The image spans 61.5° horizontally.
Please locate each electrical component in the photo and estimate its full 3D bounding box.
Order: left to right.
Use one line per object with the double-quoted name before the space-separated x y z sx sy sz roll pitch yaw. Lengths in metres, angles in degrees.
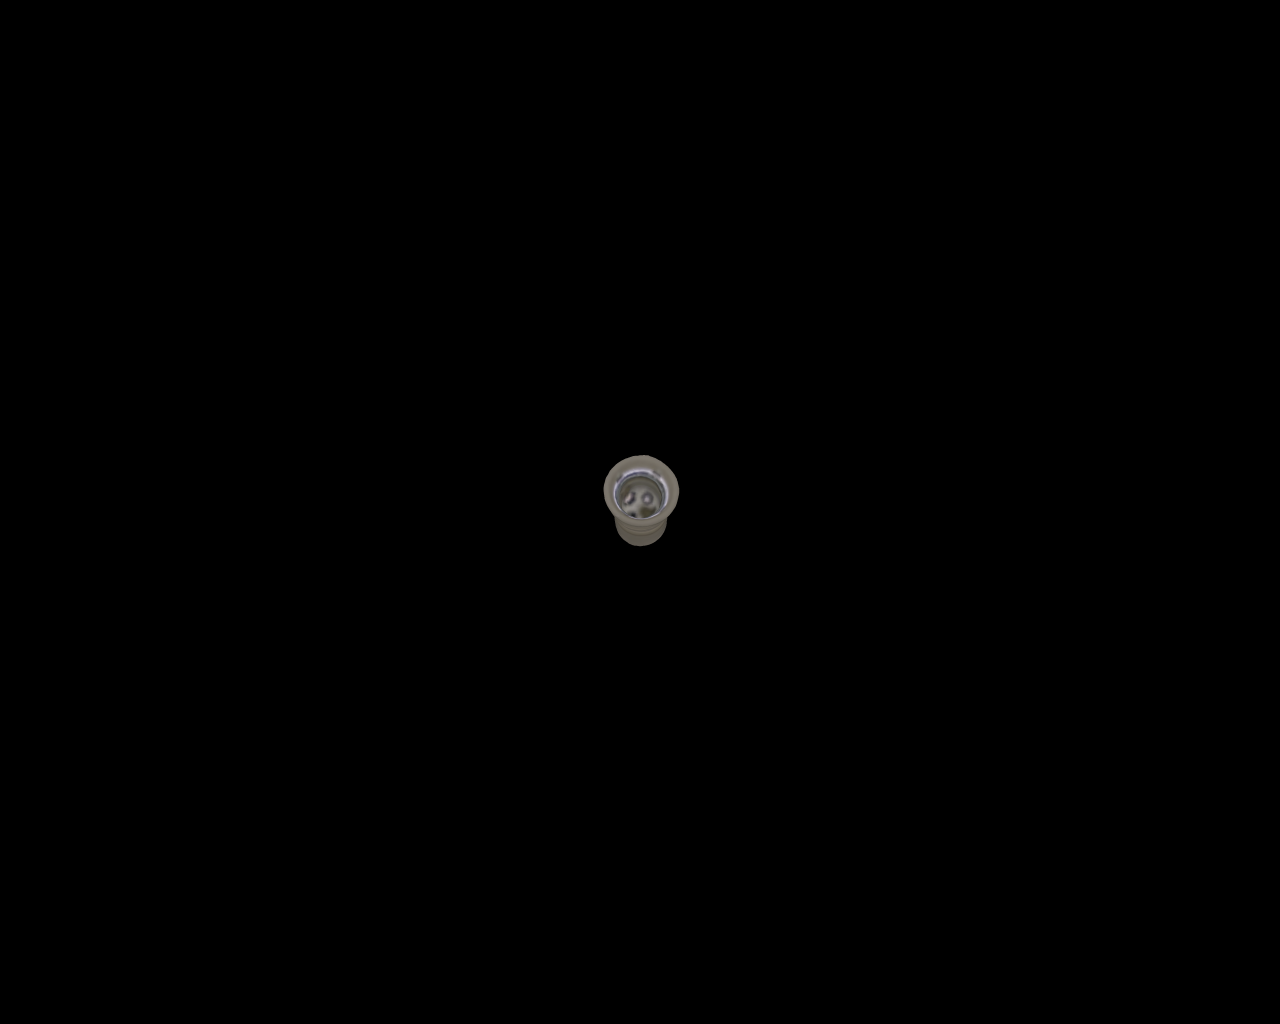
"electrical component" 0.001 -0.003 0.650 0.044 0.044 0.065 0 -19 0
